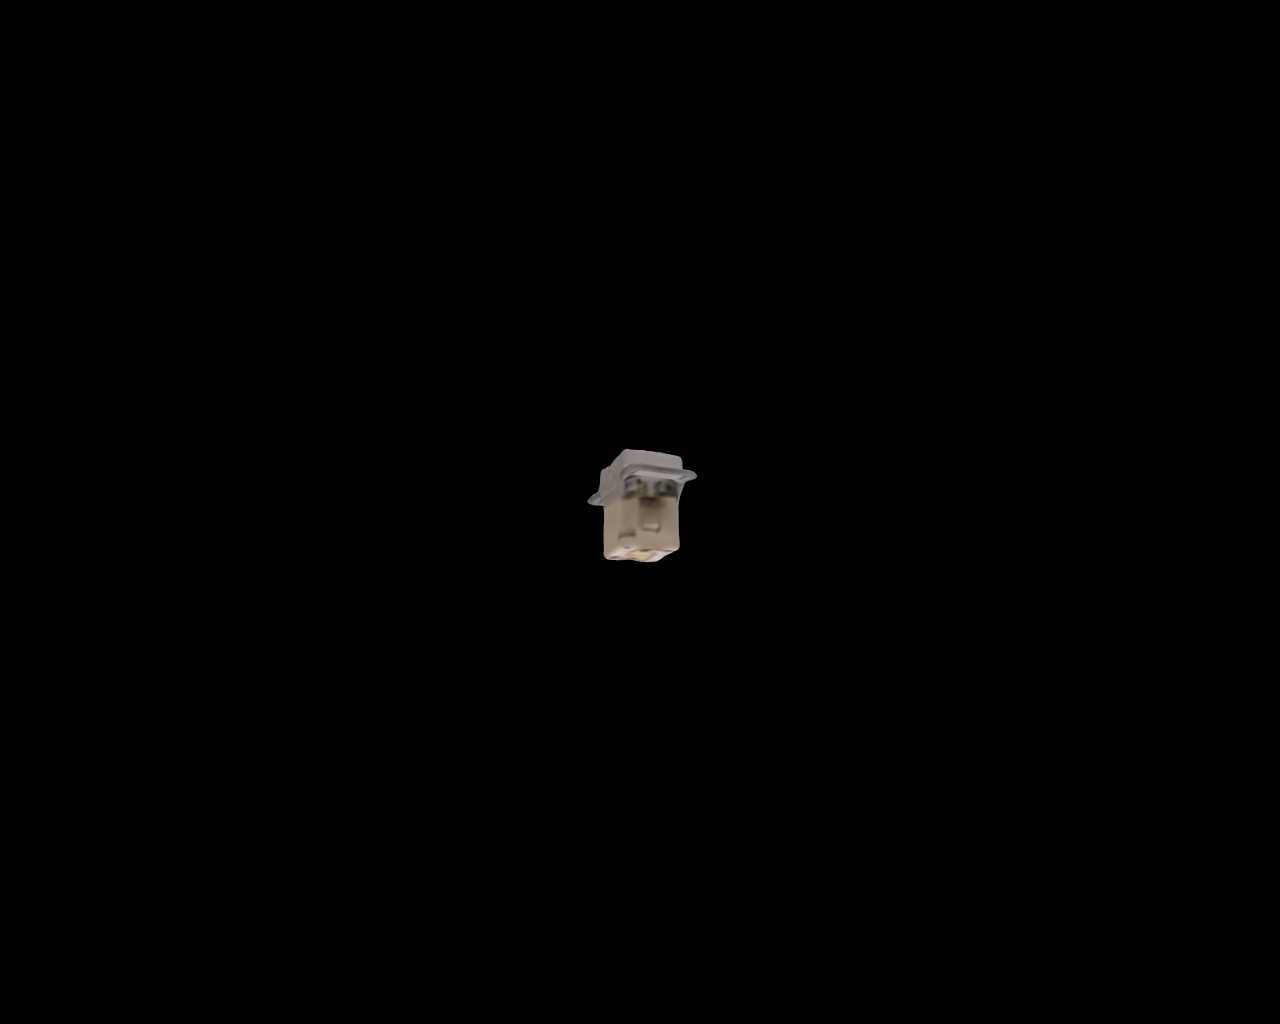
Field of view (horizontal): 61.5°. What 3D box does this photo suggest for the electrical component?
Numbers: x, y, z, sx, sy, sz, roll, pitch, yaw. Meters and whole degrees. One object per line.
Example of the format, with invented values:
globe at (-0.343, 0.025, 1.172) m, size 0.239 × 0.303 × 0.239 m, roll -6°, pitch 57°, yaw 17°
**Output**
electrical component at (0.001, -0.003, 0.650) m, size 0.042 × 0.064 × 0.081 m, roll 6°, pitch -17°, yaw -19°
